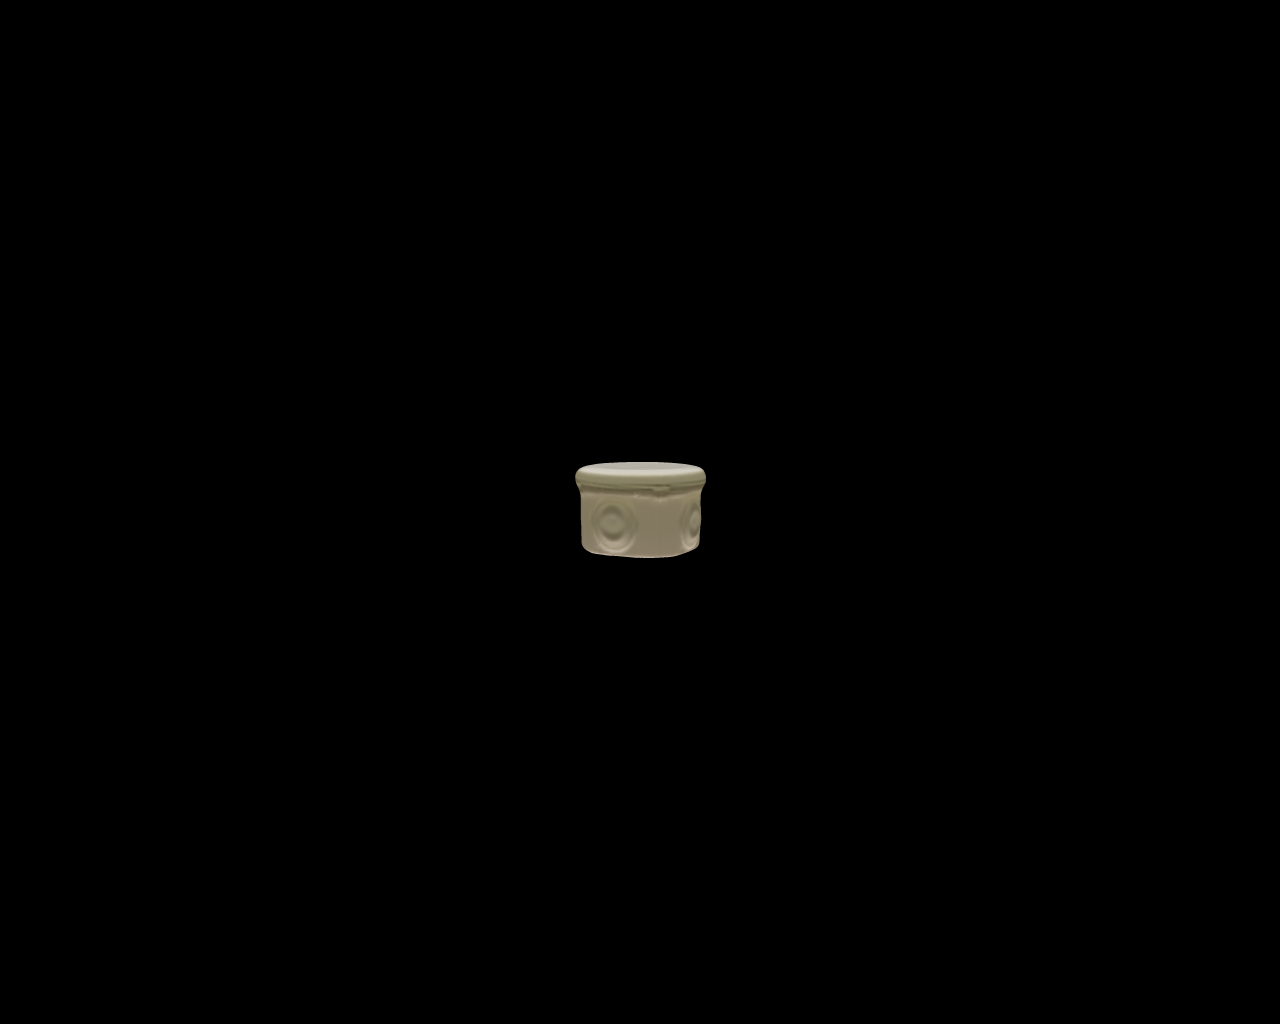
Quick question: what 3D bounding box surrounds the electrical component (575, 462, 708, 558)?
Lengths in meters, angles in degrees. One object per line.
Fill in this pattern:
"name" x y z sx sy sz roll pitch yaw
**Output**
"electrical component" 0.001 -0.003 0.650 0.080 0.051 0.080 0 7 0
